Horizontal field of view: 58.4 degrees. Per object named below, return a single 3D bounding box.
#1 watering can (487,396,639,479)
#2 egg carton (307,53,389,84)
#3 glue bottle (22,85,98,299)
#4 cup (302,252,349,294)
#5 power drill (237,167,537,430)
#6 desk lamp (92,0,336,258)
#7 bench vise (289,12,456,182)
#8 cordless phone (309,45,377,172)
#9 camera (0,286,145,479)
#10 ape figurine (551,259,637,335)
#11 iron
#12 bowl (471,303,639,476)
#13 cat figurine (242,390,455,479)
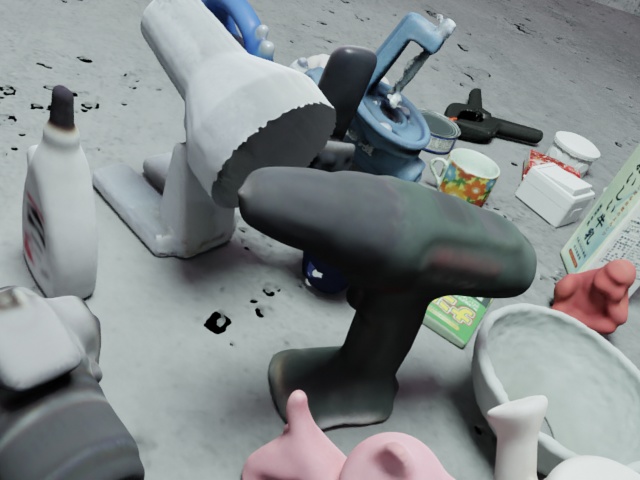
[{"bbox_3d":[0.159,0.171,0.325,0.172,0.194,0.101,36,39,18],"label":"watering can"},{"bbox_3d":[0.037,-0.221,0.858,0.150,0.069,0.107,13,37,-12],"label":"egg carton"},{"bbox_3d":[-0.192,-0.035,0.423,0.037,0.173,0.078,-21,53,-42],"label":"glue bottle"},{"bbox_3d":[0.005,0.002,0.542,0.118,0.095,0.091,10,38,-16],"label":"cup"},{"bbox_3d":[0.034,0.045,0.407,0.230,0.208,0.075,0,41,-26],"label":"power drill"},{"bbox_3d":[-0.102,-0.086,0.498,0.202,0.213,0.118,41,41,24],"label":"desk lamp"},{"bbox_3d":[0.058,-0.182,0.693,0.207,0.220,0.121,18,37,-5],"label":"bench vise"},{"bbox_3d":[-0.024,-0.132,0.618,0.148,0.185,0.094,-1,42,-28],"label":"cordless phone"},{"bbox_3d":[-0.173,0.103,0.320,0.136,0.101,0.143,42,41,25],"label":"camera"},{"bbox_3d":[0.307,0.057,0.628,0.076,0.092,0.077,-11,47,-36],"label":"ape figurine"},{"bbox_3d":[-0.114,-0.258,0.767,0.119,0.141,0.257,-13,49,-38],"label":"iron"},{"bbox_3d":[0.194,0.138,0.484,0.167,0.075,0.167,14,37,-11],"label":"bowl"},{"bbox_3d":[0.023,0.144,0.354,0.127,0.118,0.067,36,39,19],"label":"cat figurine"}]
